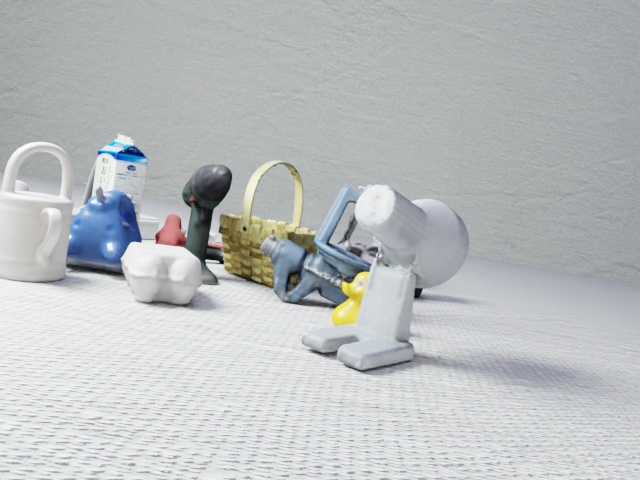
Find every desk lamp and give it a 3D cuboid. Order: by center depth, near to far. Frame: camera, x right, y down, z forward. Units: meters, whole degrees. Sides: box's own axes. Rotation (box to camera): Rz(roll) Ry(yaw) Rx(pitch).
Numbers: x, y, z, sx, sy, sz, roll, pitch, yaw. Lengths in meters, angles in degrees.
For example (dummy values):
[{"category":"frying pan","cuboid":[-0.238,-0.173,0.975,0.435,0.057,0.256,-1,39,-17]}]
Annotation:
[{"category":"desk lamp","cuboid":[0.093,0.042,0.734,0.117,0.213,0.204,13,6,37]}]

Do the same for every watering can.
[{"category":"watering can","cuboid":[-0.415,-0.046,0.827,0.172,0.194,0.101,12,5,21]}]

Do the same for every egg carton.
[{"category":"egg carton","cuboid":[-0.235,0.048,0.849,0.107,0.069,0.150,8,5,-27]}]

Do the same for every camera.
[{"category":"camera","cuboid":[0.121,0.062,1.244,0.142,0.101,0.137,14,6,41]}]

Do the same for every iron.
[{"category":"iron","cuboid":[-0.364,-0.025,1.016,0.118,0.141,0.258,10,5,-4]}]

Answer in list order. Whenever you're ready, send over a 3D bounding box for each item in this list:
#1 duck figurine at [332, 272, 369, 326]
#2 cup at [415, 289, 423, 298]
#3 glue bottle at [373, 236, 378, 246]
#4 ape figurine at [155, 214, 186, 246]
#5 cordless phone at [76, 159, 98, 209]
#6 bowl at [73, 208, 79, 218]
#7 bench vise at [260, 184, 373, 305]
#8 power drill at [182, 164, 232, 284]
[{"category":"duck figurine","cuboid":[0.074,0.092,0.866,0.105,0.086,0.077,9,5,-11]},{"category":"cup","cuboid":[0.216,0.079,1.273,0.118,0.095,0.091,7,5,-29]},{"category":"glue bottle","cuboid":[0.151,0.020,1.370,0.078,0.173,0.037,9,5,-6]},{"category":"ape figurine","cuboid":[-0.319,-0.011,1.241,0.077,0.092,0.076,11,5,14]},{"category":"cordless phone","cuboid":[-0.520,-0.097,1.284,0.094,0.185,0.147,9,5,-7]},{"category":"bowl","cuboid":[-0.549,-0.032,1.109,0.167,0.075,0.167,10,5,-1]},{"category":"bench vise","cuboid":[0.012,0.005,0.965,0.208,0.220,0.121,8,5,-17]},{"category":"power drill","cuboid":[-0.207,-0.032,1.018,0.076,0.208,0.229,8,5,-24]}]
